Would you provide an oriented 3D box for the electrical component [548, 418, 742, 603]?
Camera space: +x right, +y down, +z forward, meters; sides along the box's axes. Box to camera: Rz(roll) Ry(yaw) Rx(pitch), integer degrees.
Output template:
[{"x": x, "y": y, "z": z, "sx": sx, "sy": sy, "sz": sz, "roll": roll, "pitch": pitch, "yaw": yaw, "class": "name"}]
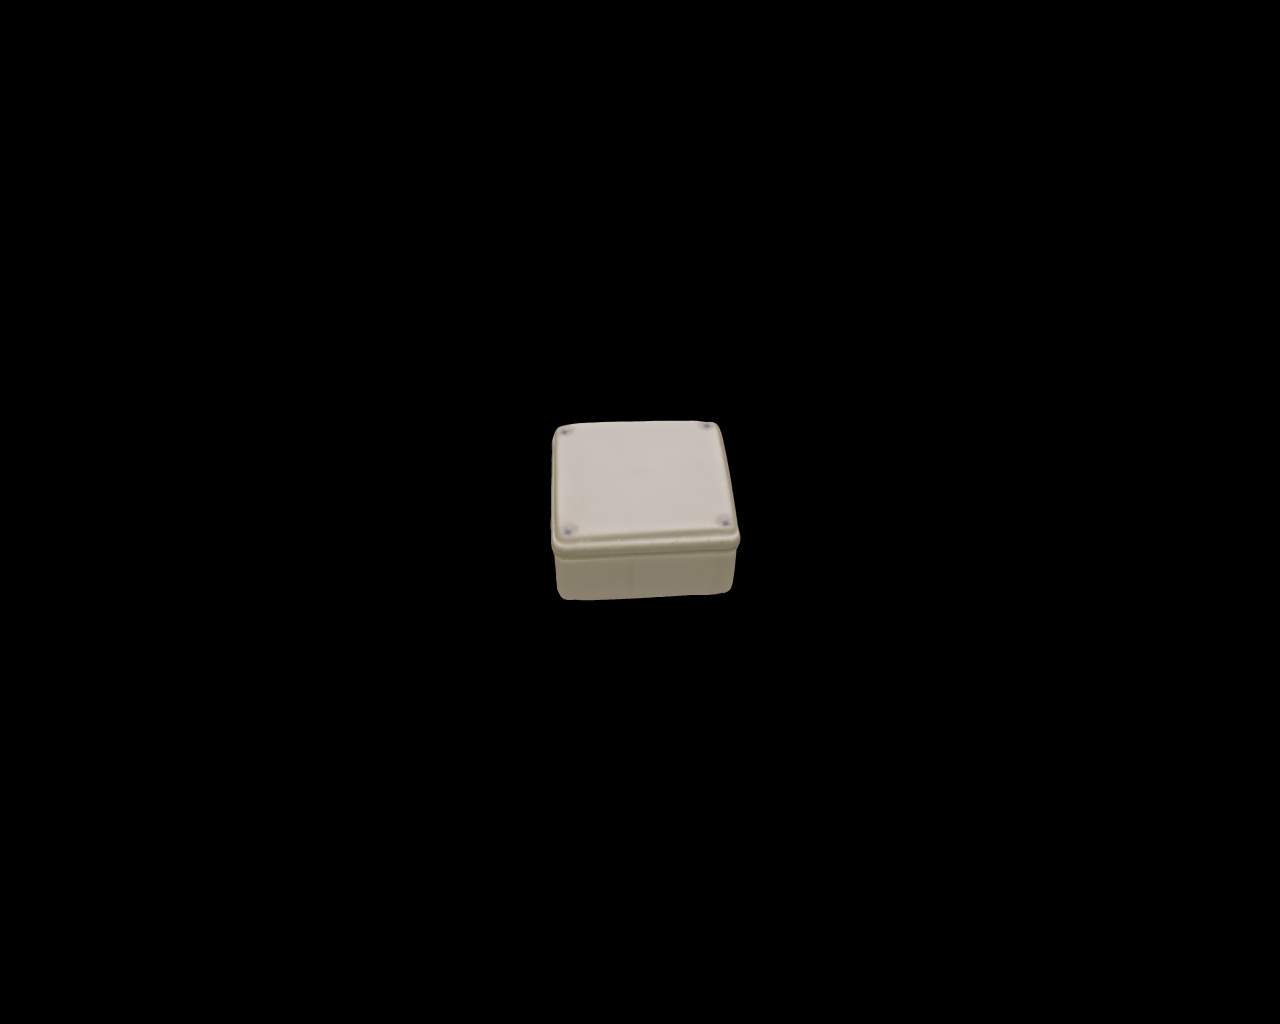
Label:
[{"x": 0.001, "y": -0.003, "z": 0.650, "sx": 0.109, "sy": 0.056, "sz": 0.109, "roll": -2, "pitch": 43, "yaw": -2, "class": "electrical component"}]
